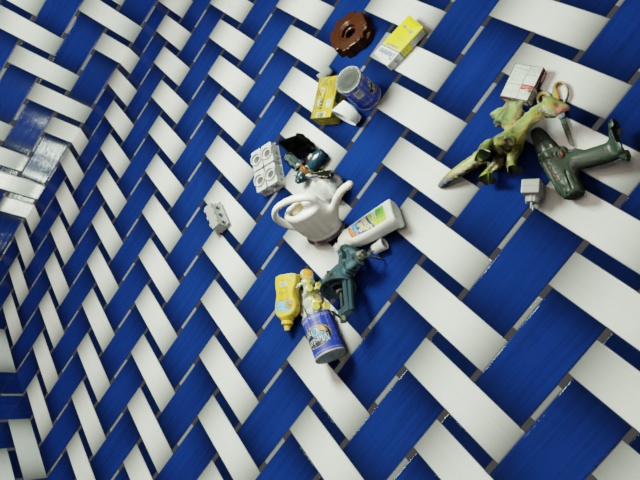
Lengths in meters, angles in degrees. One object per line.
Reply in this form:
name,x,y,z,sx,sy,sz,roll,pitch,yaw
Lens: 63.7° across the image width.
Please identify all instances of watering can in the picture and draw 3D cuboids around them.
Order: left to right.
watering can,0.005,-0.085,1.698,0.345,0.221,0.106,-15,49,32

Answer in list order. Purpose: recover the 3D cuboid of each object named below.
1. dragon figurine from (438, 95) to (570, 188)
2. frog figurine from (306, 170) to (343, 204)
dragon figurine,0.509,-0.294,1.473,0.406,0.121,0.247,-18,39,54
frog figurine,0.021,-0.161,1.804,0.137,0.124,0.157,3,113,29
